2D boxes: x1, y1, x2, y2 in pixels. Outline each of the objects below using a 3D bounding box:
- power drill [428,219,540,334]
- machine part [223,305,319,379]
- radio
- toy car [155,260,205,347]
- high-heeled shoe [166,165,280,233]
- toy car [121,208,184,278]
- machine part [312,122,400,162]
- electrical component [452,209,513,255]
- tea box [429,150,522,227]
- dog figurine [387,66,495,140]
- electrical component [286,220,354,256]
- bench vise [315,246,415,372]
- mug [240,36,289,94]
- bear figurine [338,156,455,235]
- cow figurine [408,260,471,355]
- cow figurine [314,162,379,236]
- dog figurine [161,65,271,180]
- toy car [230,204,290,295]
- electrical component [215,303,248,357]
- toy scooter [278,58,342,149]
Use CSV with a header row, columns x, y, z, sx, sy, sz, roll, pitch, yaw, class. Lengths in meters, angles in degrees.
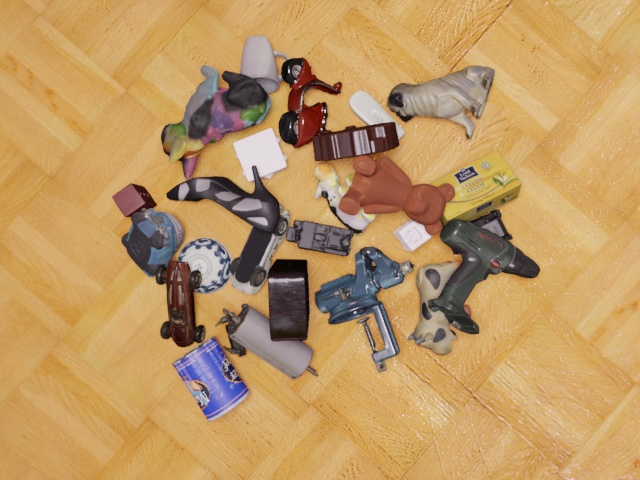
x,y,z,sx,sy,sz,roll,pitch,yaw,class
0.319,0.080,1.063,0.232,0.086,0.207,34,80,-14,power drill
-0.101,0.211,1.108,0.243,0.079,0.079,36,90,-13,machine part
-0.058,0.112,1.054,0.073,0.229,0.131,-1,94,1,radio
-0.288,0.136,1.106,0.089,0.053,0.201,9,118,9,toy car
-0.200,-0.065,1.113,0.249,0.086,0.145,-12,90,22,high-heeled shoe
-0.336,-0.007,1.112,0.109,0.103,0.161,44,135,11,toy car
0.072,-0.199,1.075,0.179,0.179,0.056,-10,103,0,machine part
0.337,-0.009,1.143,0.119,0.048,0.074,-23,89,-2,electrical component
0.316,-0.100,1.117,0.170,0.068,0.098,-28,64,0,tea box
0.254,-0.316,1.127,0.191,0.121,0.172,22,56,17,dog figurine
-0.002,-0.003,1.109,0.134,0.115,0.058,10,86,0,electrical component
0.109,0.143,1.096,0.224,0.128,0.240,-21,72,7,bench vise
-0.118,-0.372,1.130,0.110,0.080,0.107,-7,81,3,mug
0.151,-0.080,1.025,0.196,0.132,0.120,26,109,10,bear figurine
0.243,0.146,1.124,0.127,0.085,0.194,-9,92,-6,cow figurine
0.046,-0.086,1.130,0.167,0.098,0.068,43,49,3,cow figurine
-0.219,-0.226,1.086,0.192,0.108,0.219,20,77,18,dog figurine
-0.126,0.016,1.132,0.074,0.056,0.201,23,88,27,toy car
-0.175,0.195,1.146,0.078,0.045,0.102,-23,93,-28,electrical component
-0.016,-0.285,1.129,0.135,0.075,0.183,-4,105,-28,toy scooter
